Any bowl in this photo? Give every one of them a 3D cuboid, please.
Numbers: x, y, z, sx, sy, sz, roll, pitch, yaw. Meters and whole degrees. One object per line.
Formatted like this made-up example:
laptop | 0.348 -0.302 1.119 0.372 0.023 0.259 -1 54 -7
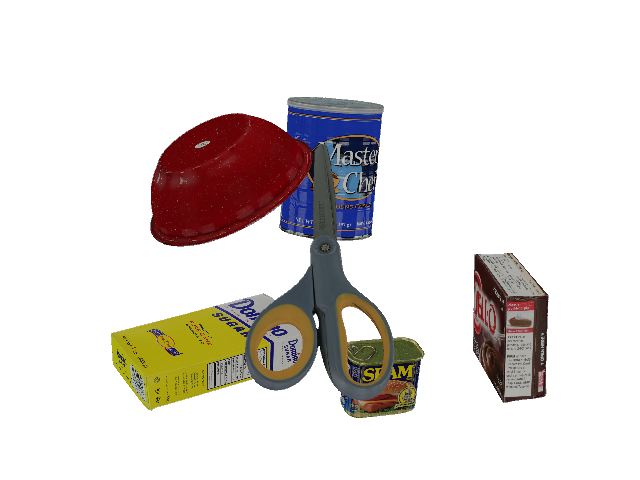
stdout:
bowl | -0.091 -0.065 0.944 0.162 0.055 0.162 -21 29 12

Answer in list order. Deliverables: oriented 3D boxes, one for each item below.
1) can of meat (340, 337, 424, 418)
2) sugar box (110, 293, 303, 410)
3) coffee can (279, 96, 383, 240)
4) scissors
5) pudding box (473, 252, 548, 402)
can of meat | 0.078 0.178 1.378 0.102 0.084 0.057 -3 24 -17
sugar box | -0.110 0.107 1.068 0.176 0.048 0.093 -16 33 -27
coffee can | 0.011 -0.079 1.146 0.103 0.140 0.103 4 12 -1
scissors | -0.014 0.018 0.667 0.096 0.202 0.016 -14 -39 -9
pudding box | 0.153 0.068 0.871 0.039 0.090 0.113 -4 16 -6
